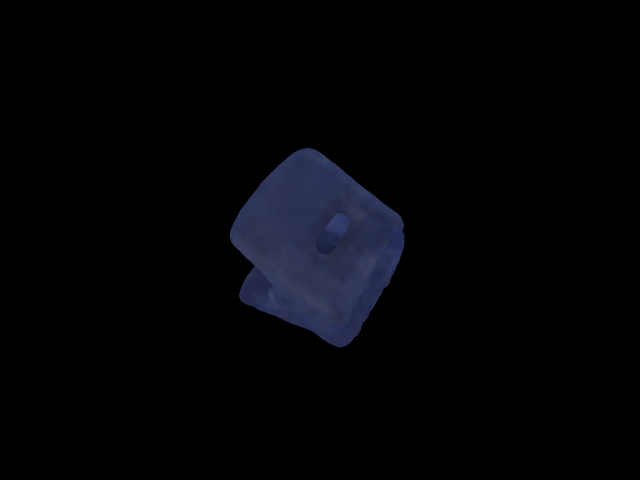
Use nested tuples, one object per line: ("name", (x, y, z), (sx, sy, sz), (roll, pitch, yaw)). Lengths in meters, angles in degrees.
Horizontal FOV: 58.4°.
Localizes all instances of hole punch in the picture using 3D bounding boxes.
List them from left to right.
("hole punch", (0.004, 0.001, 0.400), (0.101, 0.091, 0.109), (22, 52, 18))
